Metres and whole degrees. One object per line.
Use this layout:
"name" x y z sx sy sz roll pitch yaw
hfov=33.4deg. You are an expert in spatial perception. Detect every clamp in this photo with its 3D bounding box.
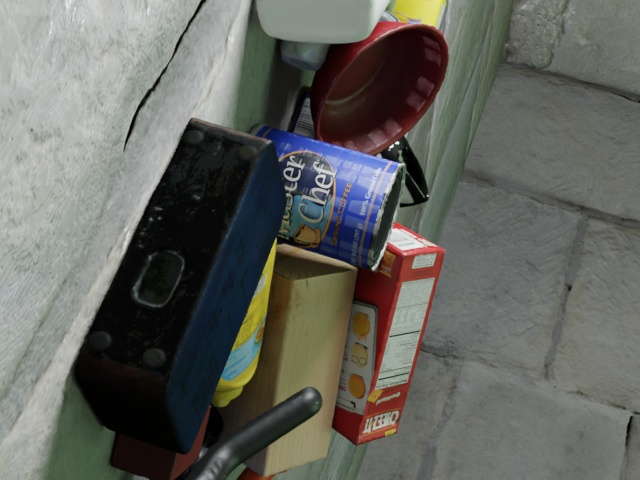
"clamp" -0.097 0.198 0.939 0.036 0.165 0.209 59 40 -10

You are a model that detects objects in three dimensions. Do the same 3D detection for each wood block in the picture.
"wood block" -0.038 0.117 1.064 0.090 0.090 0.206 -8 113 -42

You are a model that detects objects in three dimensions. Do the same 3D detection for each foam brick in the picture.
"foam brick" -0.129 0.160 0.877 0.078 0.053 0.051 -17 123 -77

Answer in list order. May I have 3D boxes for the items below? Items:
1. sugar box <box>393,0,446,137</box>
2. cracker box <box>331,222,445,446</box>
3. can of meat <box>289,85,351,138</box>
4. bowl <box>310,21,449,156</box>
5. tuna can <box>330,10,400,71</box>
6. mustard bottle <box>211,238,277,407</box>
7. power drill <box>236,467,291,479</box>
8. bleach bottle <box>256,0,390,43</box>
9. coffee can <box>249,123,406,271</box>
"sugar box" 0.081 -0.214 1.276 0.048 0.093 0.176 13 93 -79
"cracker box" 0.031 0.076 1.107 0.071 0.164 0.214 -6 116 -41
"can of meat" -0.001 -0.104 1.123 0.102 0.057 0.084 55 55 -76
"bowl" 0.046 -0.153 1.030 0.162 0.055 0.162 -30 149 -20
"tuna can" 0.042 -0.209 1.099 0.086 0.086 0.034 -61 162 -49
"mustard bottle" -0.084 0.079 0.965 0.096 0.058 0.192 -47 153 -48
"power drill" -0.095 0.279 1.170 0.187 0.057 0.184 -54 162 -28
"bleach bottle" 0.022 -0.244 0.959 0.250 0.102 0.068 -67 161 -61
"coffee can" -0.003 -0.040 0.979 0.102 0.140 0.103 17 90 -79
